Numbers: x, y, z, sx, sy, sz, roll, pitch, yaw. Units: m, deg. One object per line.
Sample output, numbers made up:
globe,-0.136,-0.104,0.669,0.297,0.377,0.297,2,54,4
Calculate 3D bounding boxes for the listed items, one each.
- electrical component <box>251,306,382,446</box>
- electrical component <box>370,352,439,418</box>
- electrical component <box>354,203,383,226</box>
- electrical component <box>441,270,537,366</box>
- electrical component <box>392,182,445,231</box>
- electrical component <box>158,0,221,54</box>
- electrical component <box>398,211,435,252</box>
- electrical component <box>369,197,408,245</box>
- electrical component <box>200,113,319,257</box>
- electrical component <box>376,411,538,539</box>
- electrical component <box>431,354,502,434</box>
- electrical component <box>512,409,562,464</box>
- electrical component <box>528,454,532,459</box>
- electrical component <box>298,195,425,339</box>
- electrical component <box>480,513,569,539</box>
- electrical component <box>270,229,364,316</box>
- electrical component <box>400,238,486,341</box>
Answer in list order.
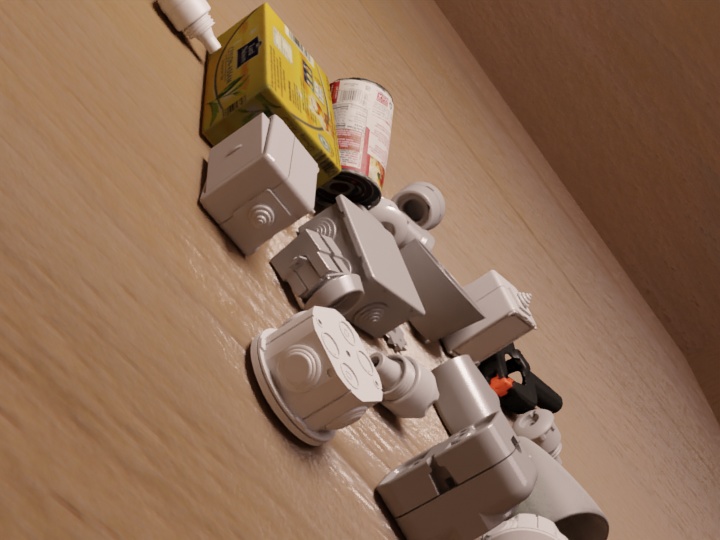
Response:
electrical component,-0.027,0.064,0.672,0.080,0.051,0.080,51,18,-23
electrical component,0.028,0.083,0.812,0.062,0.043,0.043,41,23,-40
electrical component,0.005,-0.026,0.951,0.078,0.040,0.040,42,23,-42
electrical component,0.127,0.043,1.076,0.062,0.096,0.061,33,27,-54
electrical component,0.060,-0.065,1.161,0.055,0.055,0.047,58,20,0
electrical component,-0.137,-0.206,0.884,0.061,0.035,0.035,55,16,-18
electrical component,0.046,-0.033,1.089,0.046,0.040,0.040,43,21,-24
electrical component,0.017,-0.050,1.028,0.048,0.048,0.062,49,11,-28
electrical component,-0.072,-0.061,0.754,0.061,0.062,0.096,51,18,-23
electrical component,0.068,0.145,0.720,0.059,0.095,0.054,59,16,4
electrical component,0.101,0.120,0.955,0.077,0.043,0.079,63,18,18
electrical component,0.186,0.177,1.099,0.062,0.048,0.048,59,15,-21
electrical component,0.097,0.159,0.815,0.052,0.074,0.138,62,17,15
electrical component,0.000,0.000,0.873,0.100,0.048,0.099,35,27,-52
electrical component,0.118,0.216,0.764,0.080,0.080,0.051,58,11,0
electrical component,-0.029,0.006,0.788,0.055,0.048,0.066,55,15,20
electrical component,0.070,0.017,1.017,0.099,0.064,0.099,51,18,-23
